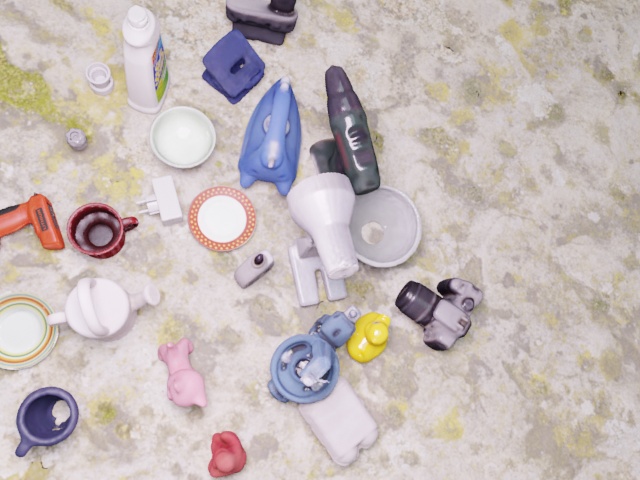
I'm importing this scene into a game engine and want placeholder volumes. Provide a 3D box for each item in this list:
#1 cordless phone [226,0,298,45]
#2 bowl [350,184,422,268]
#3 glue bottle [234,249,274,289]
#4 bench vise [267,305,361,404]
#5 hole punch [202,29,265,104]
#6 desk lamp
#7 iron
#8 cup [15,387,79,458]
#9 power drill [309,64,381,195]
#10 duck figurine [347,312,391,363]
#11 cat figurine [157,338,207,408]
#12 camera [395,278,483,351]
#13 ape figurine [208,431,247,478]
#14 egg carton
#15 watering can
[{"bbox_3d":[-0.110,-0.476,1.125,0.148,0.185,0.094,3,78,-11],"label":"cordless phone"},{"bbox_3d":[0.112,-0.022,1.133,0.167,0.074,0.167,2,78,-11],"label":"bowl"},{"bbox_3d":[-0.113,0.045,1.021,0.078,0.173,0.037,-36,87,-16],"label":"glue bottle"},{"bbox_3d":[-0.008,0.189,0.989,0.121,0.219,0.207,26,74,-5],"label":"bench vise"},{"bbox_3d":[-0.167,-0.343,1.134,0.101,0.091,0.109,40,74,-1],"label":"hole punch"},{"bbox_3d":[0.009,0.004,1.034,0.118,0.213,0.203,-11,81,-13],"label":"desk lamp"},{"bbox_3d":[-0.083,-0.225,1.100,0.119,0.141,0.258,10,77,-9],"label":"iron"},{"bbox_3d":[-0.445,0.298,0.940,0.092,0.095,0.118,34,74,-3],"label":"cup"},{"bbox_3d":[0.041,-0.184,1.083,0.076,0.208,0.229,-19,83,-14],"label":"power drill"},{"bbox_3d":[0.099,0.183,1.082,0.077,0.086,0.105,35,74,-3],"label":"duck figurine"},{"bbox_3d":[-0.238,0.232,0.985,0.067,0.117,0.128,-19,83,-15],"label":"cat figurine"},{"bbox_3d":[0.227,0.125,1.113,0.137,0.100,0.143,34,74,-3],"label":"camera"},{"bbox_3d":[-0.162,0.375,0.984,0.076,0.092,0.078,40,74,-1],"label":"ape figurine"},{"bbox_3d":[0.036,0.327,1.047,0.107,0.069,0.150,-36,87,-16],"label":"egg carton"},{"bbox_3d":[-0.357,0.109,0.946,0.173,0.194,0.101,-36,87,-16],"label":"watering can"}]
